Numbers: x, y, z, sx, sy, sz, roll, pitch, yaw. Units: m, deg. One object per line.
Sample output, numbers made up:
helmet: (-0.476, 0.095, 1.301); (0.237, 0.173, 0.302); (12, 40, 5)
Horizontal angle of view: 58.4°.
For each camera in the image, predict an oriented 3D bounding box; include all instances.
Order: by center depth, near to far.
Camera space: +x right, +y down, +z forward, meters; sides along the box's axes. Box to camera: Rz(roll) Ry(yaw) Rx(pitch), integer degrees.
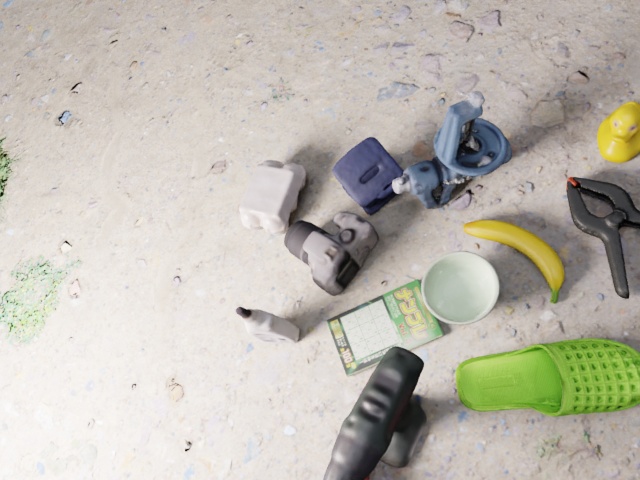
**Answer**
camera: (0.009, 0.004, 1.020); (0.136, 0.101, 0.143); (33, 82, 27)

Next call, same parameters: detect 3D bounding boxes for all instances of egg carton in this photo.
egg carton: (-0.091, -0.084, 1.109); (0.107, 0.069, 0.150); (12, 73, 23)

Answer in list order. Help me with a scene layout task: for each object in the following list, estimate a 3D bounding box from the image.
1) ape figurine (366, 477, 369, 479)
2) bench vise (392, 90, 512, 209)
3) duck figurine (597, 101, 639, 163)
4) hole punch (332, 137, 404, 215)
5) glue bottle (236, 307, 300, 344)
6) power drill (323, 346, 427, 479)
ape figurine: (0.035, 0.365, 0.867); (0.078, 0.092, 0.076); (-31, 62, 5)
bench vise: (0.219, -0.139, 0.938); (0.207, 0.220, 0.121); (-44, 61, -2)
duck figurine: (0.500, -0.190, 0.937); (0.077, 0.086, 0.105); (21, 77, 26)
hole punch: (0.093, -0.118, 1.047); (0.108, 0.091, 0.101); (-41, 61, 0)
glue bottle: (-0.097, 0.139, 0.960); (0.078, 0.173, 0.037); (0, 69, 19)
power drill: (0.088, 0.272, 0.820); (0.075, 0.209, 0.230); (20, 76, 25)
